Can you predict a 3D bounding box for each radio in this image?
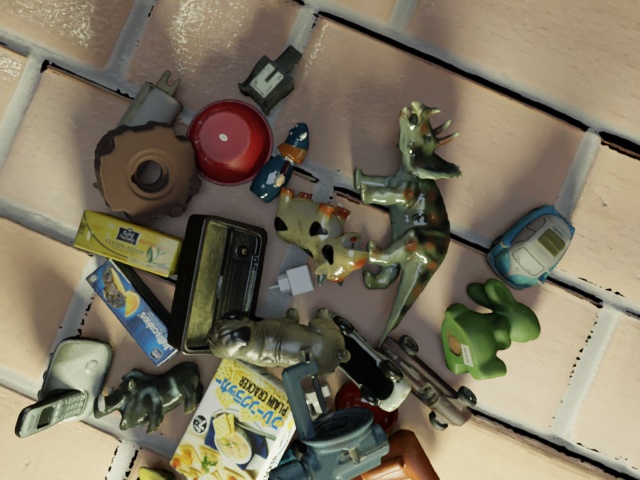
[{"bbox_3d":[-0.173,0.077,0.917,0.131,0.073,0.229,11,89,-38],"label":"radio"}]

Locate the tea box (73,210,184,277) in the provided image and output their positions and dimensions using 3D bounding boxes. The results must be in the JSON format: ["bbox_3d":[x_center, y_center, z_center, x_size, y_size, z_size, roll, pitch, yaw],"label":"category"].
[{"bbox_3d":[-0.321,0.006,0.934,0.170,0.098,0.068,17,89,-2],"label":"tea box"}]

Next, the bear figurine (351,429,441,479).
[{"bbox_3d":[0.096,0.410,0.912,0.196,0.120,0.132,-29,77,-2],"label":"bear figurine"}]

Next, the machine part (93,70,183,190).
[{"bbox_3d":[-0.319,-0.187,0.949,0.079,0.079,0.243,31,88,0],"label":"machine part"}]

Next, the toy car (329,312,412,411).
[{"bbox_3d":[0.067,0.208,0.930,0.202,0.056,0.073,40,101,25],"label":"toy car"}]

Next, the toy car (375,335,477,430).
[{"bbox_3d":[0.181,0.252,0.943,0.202,0.053,0.089,42,117,-1],"label":"toy car"}]

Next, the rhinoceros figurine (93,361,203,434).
[{"bbox_3d":[-0.300,0.275,0.940,0.190,0.073,0.112,-20,90,-1],"label":"rhinoceros figurine"}]

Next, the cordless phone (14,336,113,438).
[{"bbox_3d":[-0.431,0.237,0.884,0.089,0.184,0.146,17,89,4],"label":"cordless phone"}]

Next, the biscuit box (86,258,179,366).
[{"bbox_3d":[-0.319,0.124,0.948,0.059,0.063,0.202,-40,89,0],"label":"biscuit box"}]

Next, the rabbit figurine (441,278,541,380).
[{"bbox_3d":[0.302,0.149,0.946,0.170,0.121,0.159,-14,83,-19],"label":"rabbit figurine"}]

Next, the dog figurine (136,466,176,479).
[{"bbox_3d":[-0.245,0.476,0.890,0.108,0.192,0.219,-45,105,5],"label":"dog figurine"}]

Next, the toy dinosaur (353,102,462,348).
[{"bbox_3d":[0.164,-0.026,0.936,0.192,0.131,0.404,-6,95,0],"label":"toy dinosaur"}]

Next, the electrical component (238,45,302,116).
[{"bbox_3d":[-0.084,-0.293,0.967,0.075,0.048,0.119,39,88,0],"label":"electrical component"}]

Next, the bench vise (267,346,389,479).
[{"bbox_3d":[-0.011,0.286,0.815,0.224,0.129,0.240,-16,89,-13],"label":"bench vise"}]

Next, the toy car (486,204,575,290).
[{"bbox_3d":[0.383,0.012,0.939,0.161,0.103,0.109,-43,91,1],"label":"toy car"}]

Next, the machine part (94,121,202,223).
[{"bbox_3d":[-0.291,-0.114,0.912,0.179,0.056,0.179,-11,112,-28],"label":"machine part"}]

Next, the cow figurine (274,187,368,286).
[{"bbox_3d":[-0.002,-0.003,0.910,0.195,0.085,0.127,27,104,37],"label":"cow figurine"}]

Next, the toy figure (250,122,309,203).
[{"bbox_3d":[-0.066,-0.139,0.958,0.064,0.057,0.154,38,92,23],"label":"toy figure"}]

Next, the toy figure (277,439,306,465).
[{"bbox_3d":[-0.065,0.434,0.936,0.089,0.082,0.180,23,94,13],"label":"toy figure"}]

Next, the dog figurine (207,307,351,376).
[{"bbox_3d":[-0.065,0.170,0.865,0.172,0.190,0.121,-6,81,36],"label":"dog figurine"}]
